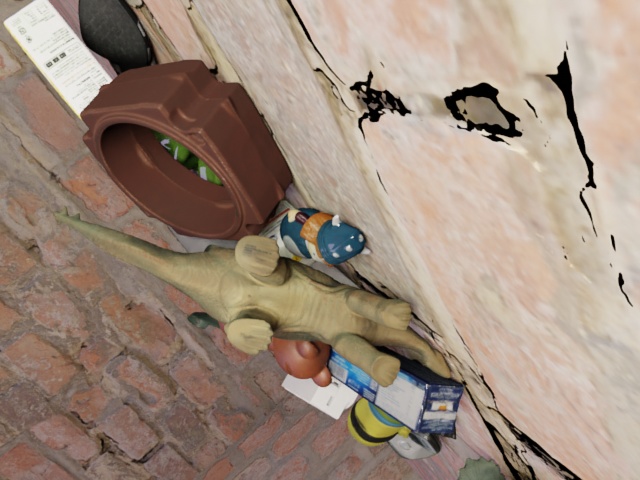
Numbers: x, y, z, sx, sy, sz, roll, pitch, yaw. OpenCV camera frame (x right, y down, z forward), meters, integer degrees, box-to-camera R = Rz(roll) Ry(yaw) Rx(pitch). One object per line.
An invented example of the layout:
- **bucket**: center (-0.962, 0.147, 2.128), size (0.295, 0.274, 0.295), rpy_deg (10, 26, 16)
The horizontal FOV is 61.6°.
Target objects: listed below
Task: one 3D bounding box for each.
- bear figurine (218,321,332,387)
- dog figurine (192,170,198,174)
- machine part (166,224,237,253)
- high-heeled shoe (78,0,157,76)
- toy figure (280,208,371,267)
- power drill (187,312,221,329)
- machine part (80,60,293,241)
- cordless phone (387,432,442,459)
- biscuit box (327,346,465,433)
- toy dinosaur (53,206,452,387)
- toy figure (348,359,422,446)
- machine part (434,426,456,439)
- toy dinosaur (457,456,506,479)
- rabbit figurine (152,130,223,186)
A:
- **bear figurine**: center (-0.050, 0.114, 0.764), size (0.196, 0.132, 0.120), rpy_deg (13, 145, 36)
- **dog figurine**: center (-0.250, -0.147, 1.008), size (0.191, 0.108, 0.219), rpy_deg (51, 167, 5)
- **machine part**: center (-0.157, -0.009, 0.750), size (0.243, 0.079, 0.079), rpy_deg (46, 168, 32)
- **high-heeled shoe**: center (-0.298, -0.311, 0.819), size (0.248, 0.086, 0.145), rpy_deg (91, 170, -50)
- **toy figure**: center (0.001, -0.002, 0.588), size (0.064, 0.057, 0.155), rpy_deg (18, -178, -24)
- **power drill**: center (-0.146, 0.056, 0.911), size (0.232, 0.207, 0.086), rpy_deg (28, 170, -18)
- **machine part**: center (-0.150, -0.090, 0.605), size (0.201, 0.087, 0.201), rpy_deg (5, 140, 34)
- **cordless phone**: center (0.185, 0.364, 0.994), size (0.146, 0.089, 0.184), rpy_deg (54, 165, -15)
- **biscuit box**: center (0.085, 0.174, 0.680), size (0.063, 0.059, 0.203), rpy_deg (12, -178, -30)
- **toy dinosaur**: center (-0.067, 0.056, 0.581), size (0.471, 0.105, 0.198), rpy_deg (25, 174, -12)
- **toy figure**: center (0.098, 0.238, 0.780), size (0.180, 0.089, 0.082), rpy_deg (113, 150, -52)
- **machine part**: center (0.162, 0.271, 0.831), size (0.084, 0.039, 0.139), rpy_deg (24, 167, -9)
- **toy dinosaur**: center (0.240, 0.340, 0.609), size (0.192, 0.131, 0.404), rpy_deg (47, 163, 19)
- **rabbit figurine**: center (-0.175, -0.135, 0.717), size (0.159, 0.121, 0.170), rpy_deg (51, 155, -23)
